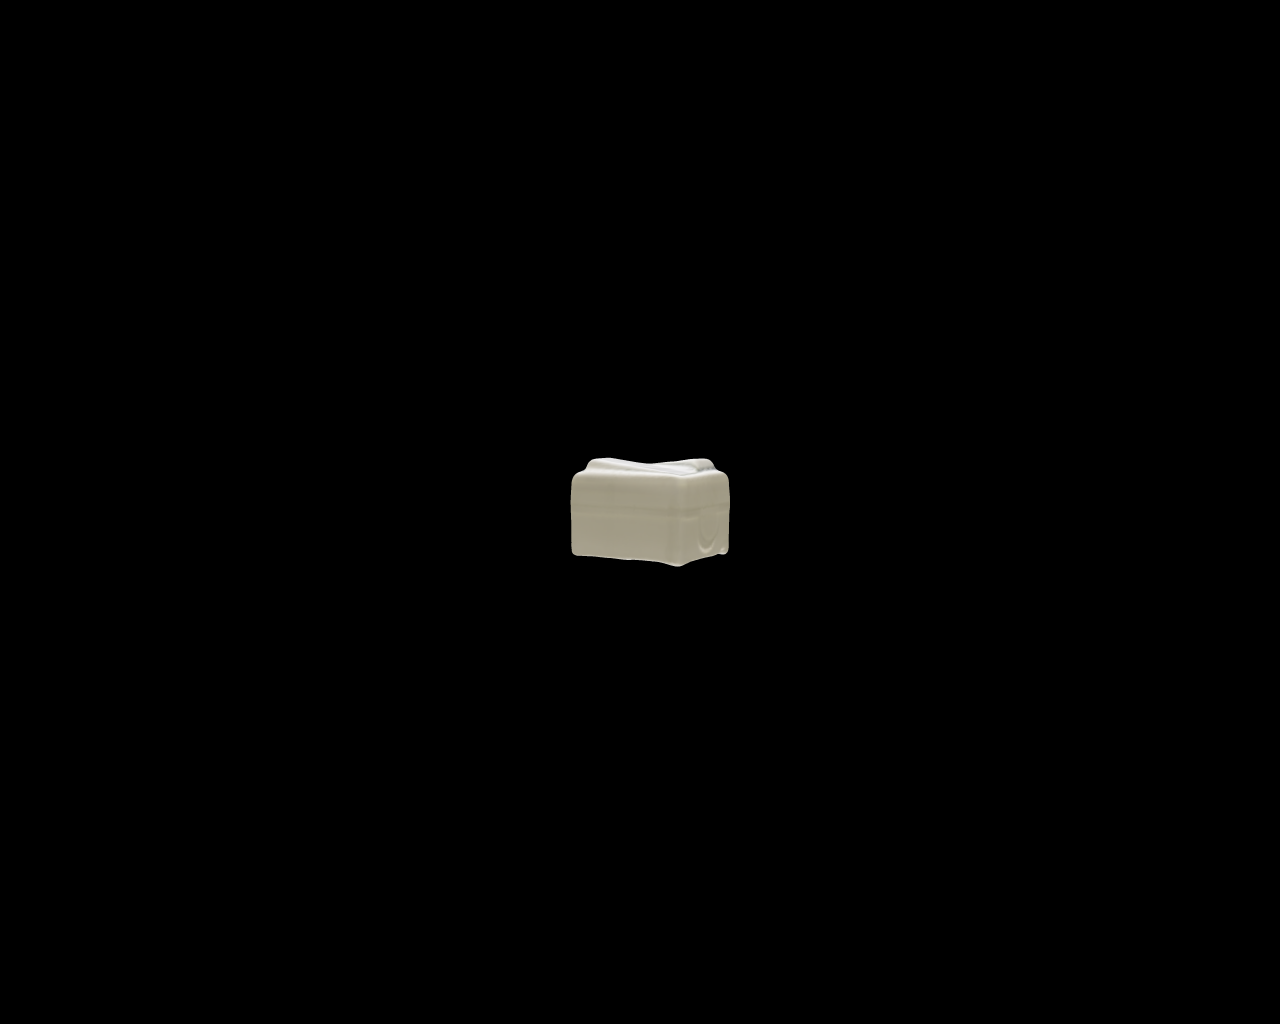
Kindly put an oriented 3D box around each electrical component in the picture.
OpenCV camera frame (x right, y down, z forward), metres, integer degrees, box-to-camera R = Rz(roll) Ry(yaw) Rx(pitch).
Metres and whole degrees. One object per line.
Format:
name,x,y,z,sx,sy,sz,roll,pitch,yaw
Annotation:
electrical component,0.001,-0.003,0.650,0.096,0.061,0.062,4,6,33
